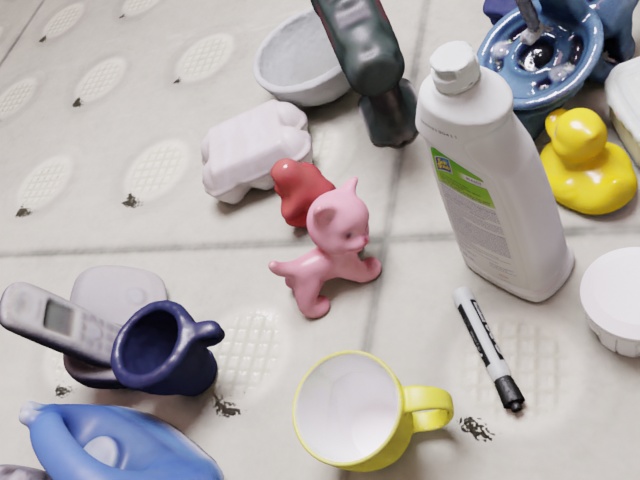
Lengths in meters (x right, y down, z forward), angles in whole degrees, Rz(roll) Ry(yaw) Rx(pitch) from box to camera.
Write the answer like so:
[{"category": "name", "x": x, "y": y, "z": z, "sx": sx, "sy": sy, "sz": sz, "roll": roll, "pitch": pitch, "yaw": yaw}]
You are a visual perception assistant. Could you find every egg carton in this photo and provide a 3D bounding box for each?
[{"category": "egg carton", "x": -0.081, "y": -0.112, "z": 0.728, "sx": 0.150, "sy": 0.070, "sz": 0.107, "roll": -23, "pitch": 51, "yaw": 11}]

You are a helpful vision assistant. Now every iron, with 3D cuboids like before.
[{"category": "iron", "x": -0.207, "y": 0.204, "z": 0.525, "sx": 0.257, "sy": 0.142, "sz": 0.119, "roll": 22, "pitch": 70, "yaw": 36}]

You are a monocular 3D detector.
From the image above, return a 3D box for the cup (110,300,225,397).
[{"category": "cup", "x": -0.135, "y": 0.116, "z": 0.580, "sx": 0.117, "sy": 0.095, "sz": 0.091, "roll": -18, "pitch": 52, "yaw": 15}]

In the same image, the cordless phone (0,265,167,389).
[{"category": "cordless phone", "x": -0.247, "y": 0.071, "z": 0.609, "sx": 0.094, "sy": 0.186, "sz": 0.147, "roll": -24, "pitch": 50, "yaw": 11}]

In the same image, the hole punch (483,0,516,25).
[{"category": "hole punch", "x": 0.253, "y": -0.289, "z": 0.666, "sx": 0.108, "sy": 0.091, "sz": 0.101, "roll": 26, "pitch": 72, "yaw": 37}]

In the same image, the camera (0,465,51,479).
[{"category": "camera", "x": -0.341, "y": 0.292, "z": 0.559, "sx": 0.136, "sy": 0.101, "sz": 0.143, "roll": -4, "pitch": 57, "yaw": 25}]

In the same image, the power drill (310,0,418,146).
[{"category": "power drill", "x": 0.049, "y": -0.216, "z": 0.641, "sx": 0.075, "sy": 0.209, "sz": 0.229, "roll": -24, "pitch": 50, "yaw": 10}]

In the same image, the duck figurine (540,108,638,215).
[{"category": "duck figurine", "x": 0.244, "y": -0.080, "z": 0.529, "sx": 0.077, "sy": 0.086, "sz": 0.104, "roll": -31, "pitch": 50, "yaw": 5}]

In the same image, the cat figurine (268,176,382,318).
[{"category": "cat figurine", "x": 0.005, "y": 0.002, "z": 0.573, "sx": 0.128, "sy": 0.118, "sz": 0.067, "roll": -37, "pitch": 49, "yaw": -1}]

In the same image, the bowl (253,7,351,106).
[{"category": "bowl", "x": -0.001, "y": -0.236, "z": 0.769, "sx": 0.167, "sy": 0.075, "sz": 0.167, "roll": -13, "pitch": 53, "yaw": 19}]

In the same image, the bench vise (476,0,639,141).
[{"category": "bench vise", "x": 0.220, "y": -0.219, "z": 0.549, "sx": 0.121, "sy": 0.220, "sz": 0.207, "roll": 21, "pitch": 69, "yaw": 36}]

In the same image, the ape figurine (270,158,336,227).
[{"category": "ape figurine", "x": -0.024, "y": -0.060, "z": 0.647, "sx": 0.075, "sy": 0.092, "sz": 0.078, "roll": 19, "pitch": 69, "yaw": 35}]
